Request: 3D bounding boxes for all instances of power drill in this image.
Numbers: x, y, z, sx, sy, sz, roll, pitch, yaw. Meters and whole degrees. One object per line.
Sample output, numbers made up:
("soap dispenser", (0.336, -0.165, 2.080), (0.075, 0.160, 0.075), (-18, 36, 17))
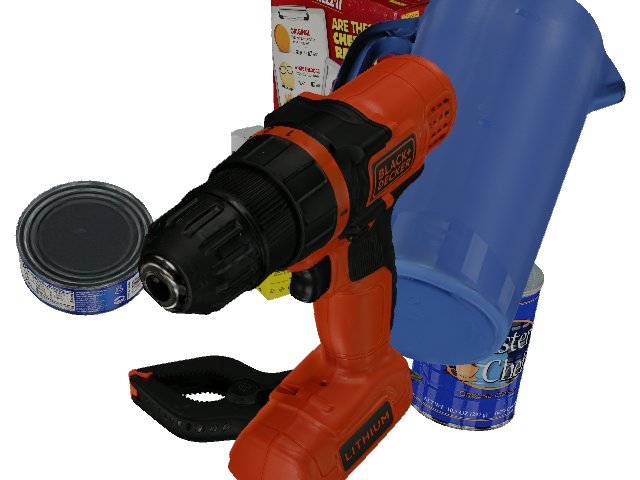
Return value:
("power drill", (-0.005, 0.029, 0.467), (0.057, 0.188, 0.184), (25, 42, 28))

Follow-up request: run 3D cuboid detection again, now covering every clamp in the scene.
("clamp", (-0.054, 0.130, 0.880), (0.210, 0.036, 0.164), (11, 31, 18))

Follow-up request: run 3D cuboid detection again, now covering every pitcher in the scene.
("pitcher", (0.085, -0.049, 0.691), (0.145, 0.242, 0.149), (42, -36, -27))

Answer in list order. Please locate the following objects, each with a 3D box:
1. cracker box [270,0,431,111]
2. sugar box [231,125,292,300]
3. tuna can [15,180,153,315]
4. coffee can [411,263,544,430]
("cracker box", (0.033, -0.117, 0.901), (0.072, 0.214, 0.164), (-21, 36, -32))
("sugar box", (-0.064, -0.032, 1.201), (0.048, 0.176, 0.093), (-15, 28, -25))
("tuna can", (-0.149, 0.005, 0.680), (0.086, 0.086, 0.034), (0, -38, -10))
("coffee can", (0.139, 0.087, 0.974), (0.103, 0.140, 0.103), (6, 22, -3))
